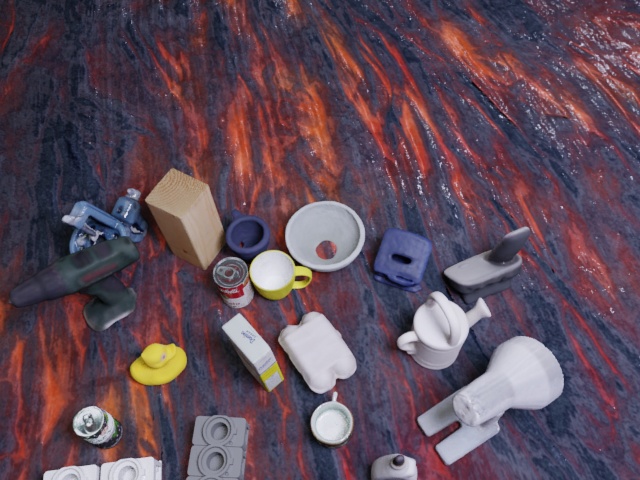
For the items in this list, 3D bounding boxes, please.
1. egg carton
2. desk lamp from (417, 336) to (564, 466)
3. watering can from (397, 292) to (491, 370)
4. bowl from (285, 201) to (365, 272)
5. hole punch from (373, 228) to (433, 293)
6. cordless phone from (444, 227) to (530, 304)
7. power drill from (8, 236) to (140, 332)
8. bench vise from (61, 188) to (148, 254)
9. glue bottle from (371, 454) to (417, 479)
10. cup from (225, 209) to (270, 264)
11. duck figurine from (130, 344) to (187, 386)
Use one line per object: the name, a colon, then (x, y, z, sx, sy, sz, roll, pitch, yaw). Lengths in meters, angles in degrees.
egg carton: (-0.004, 0.212, 1.092, 0.107, 0.069, 0.150, -32, 64, -16)
desk lamp: (0.284, 0.272, 0.966, 0.203, 0.214, 0.117, -29, 63, -14)
watering can: (0.225, 0.155, 1.048, 0.173, 0.194, 0.100, -39, 65, -19)
bowl: (0.011, 0.004, 1.212, 0.167, 0.075, 0.167, -1, 59, 1)
hole punch: (0.171, 0.042, 1.176, 0.108, 0.091, 0.101, 17, 61, 11)
cordless phone: (0.329, 0.037, 1.120, 0.148, 0.185, 0.094, -24, 61, -12)
power drill: (-0.441, 0.093, 1.094, 0.230, 0.208, 0.075, -35, 64, -18)
bench vise: (-0.446, -0.035, 1.163, 0.121, 0.220, 0.207, 3, 59, 3)
glue bottle: (0.125, 0.372, 0.934, 0.078, 0.173, 0.037, 3, 59, 4)
cup: (-0.153, -0.001, 1.208, 0.092, 0.095, 0.117, -27, 62, -13)
duck figurine: (-0.311, 0.227, 1.082, 0.104, 0.086, 0.077, -19, 61, -9)
